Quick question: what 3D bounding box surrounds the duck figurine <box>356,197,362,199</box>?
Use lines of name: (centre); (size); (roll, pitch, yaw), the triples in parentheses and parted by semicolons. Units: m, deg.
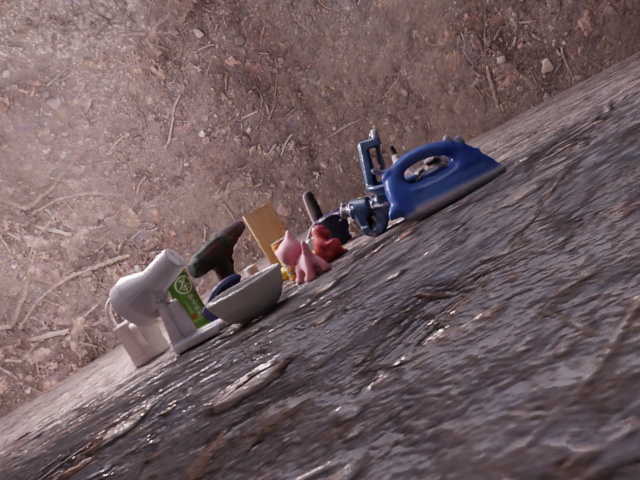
duck figurine: (0.138, -0.096, 1.823); (0.104, 0.086, 0.078); (-28, 4, 21)

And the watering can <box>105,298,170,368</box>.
watering can: (-0.484, 0.224, 1.487); (0.101, 0.194, 0.172); (-33, 5, -40)

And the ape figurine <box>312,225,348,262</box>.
ape figurine: (0.013, 0.005, 1.373); (0.076, 0.092, 0.078); (-30, 4, -2)

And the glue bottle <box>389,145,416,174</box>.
glue bottle: (0.246, -0.198, 1.674); (0.078, 0.173, 0.037); (-29, 4, 14)

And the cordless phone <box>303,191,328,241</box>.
cordless phone: (-0.024, -0.067, 1.912); (0.094, 0.185, 0.148); (-28, 4, 26)

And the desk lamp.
desk lamp: (-0.329, 0.139, 1.259); (0.203, 0.213, 0.118); (-29, 4, 15)

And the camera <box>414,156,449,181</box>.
camera: (0.276, -0.153, 1.388); (0.137, 0.101, 0.143); (-33, 5, -40)

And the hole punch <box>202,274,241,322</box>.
hole punch: (-0.228, 0.145, 1.365); (0.101, 0.091, 0.109); (-27, 5, 35)

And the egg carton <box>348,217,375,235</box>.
egg carton: (0.142, -0.077, 1.668); (0.150, 0.069, 0.107); (-31, 4, -23)

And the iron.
iron: (0.241, -0.143, 1.201); (0.258, 0.141, 0.119); (-29, 4, 9)

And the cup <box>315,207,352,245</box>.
cup: (0.052, -0.034, 1.576); (0.092, 0.095, 0.117); (-32, 4, -25)

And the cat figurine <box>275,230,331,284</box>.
cat figurine: (-0.048, 0.033, 1.263); (0.067, 0.118, 0.127); (-32, 4, -24)

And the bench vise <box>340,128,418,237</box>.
bench vise: (0.124, -0.129, 1.316); (0.207, 0.220, 0.121); (-30, 4, 4)

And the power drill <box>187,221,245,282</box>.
power drill: (-0.259, 0.075, 1.646); (0.230, 0.208, 0.075); (-33, 5, -42)

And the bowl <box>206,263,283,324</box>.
bowl: (-0.135, 0.117, 1.131); (0.167, 0.075, 0.167); (-30, 4, 2)
